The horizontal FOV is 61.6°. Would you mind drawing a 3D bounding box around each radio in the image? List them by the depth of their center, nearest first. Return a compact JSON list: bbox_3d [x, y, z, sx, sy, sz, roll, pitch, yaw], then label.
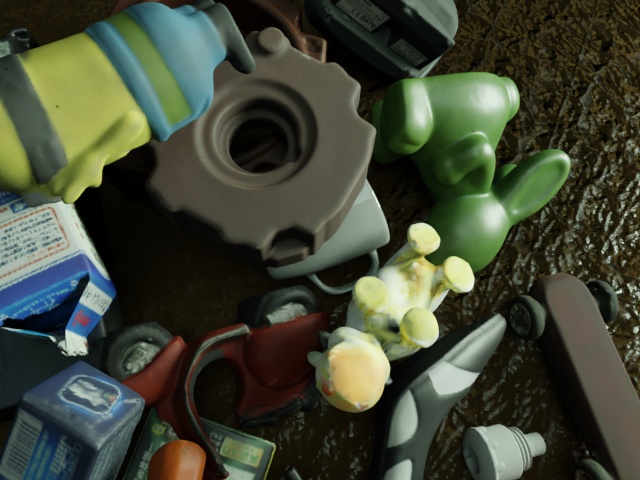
[{"bbox_3d":[-0.246,0.024,0.446,0.131,0.073,0.229,-15,76,-8],"label":"radio"}]

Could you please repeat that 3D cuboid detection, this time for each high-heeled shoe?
[{"bbox_3d":[0.088,0.177,0.417,0.249,0.086,0.145,-35,86,-11],"label":"high-heeled shoe"}]

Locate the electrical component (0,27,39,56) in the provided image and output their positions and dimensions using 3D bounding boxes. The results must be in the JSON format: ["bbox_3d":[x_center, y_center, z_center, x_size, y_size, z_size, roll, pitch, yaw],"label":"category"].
[{"bbox_3d":[-0.294,-0.134,0.503,0.075,0.047,0.119,-17,75,-8],"label":"electrical component"}]

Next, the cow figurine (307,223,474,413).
[{"bbox_3d":[0.043,0.068,0.412,0.068,0.098,0.167,42,52,7],"label":"cow figurine"}]

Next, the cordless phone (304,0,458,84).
[{"bbox_3d":[0.073,-0.260,0.528,0.146,0.089,0.184,27,61,-26],"label":"cordless phone"}]

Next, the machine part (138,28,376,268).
[{"bbox_3d":[-0.046,-0.070,0.404,0.179,0.056,0.179,1,75,-3],"label":"machine part"}]

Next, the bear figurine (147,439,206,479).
[{"bbox_3d":[-0.102,0.248,0.349,0.120,0.195,0.132,28,30,-10],"label":"bear figurine"}]

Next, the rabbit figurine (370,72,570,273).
[{"bbox_3d":[0.127,-0.053,0.484,0.159,0.121,0.170,-8,92,-13],"label":"rabbit figurine"}]

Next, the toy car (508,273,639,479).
[{"bbox_3d":[0.229,0.125,0.449,0.089,0.053,0.202,-10,70,-17],"label":"toy car"}]

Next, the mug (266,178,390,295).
[{"bbox_3d":[-0.001,-0.001,0.470,0.107,0.081,0.109,-24,112,-4],"label":"mug"}]

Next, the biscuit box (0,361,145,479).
[{"bbox_3d":[-0.185,0.184,0.360,0.059,0.063,0.202,27,103,6],"label":"biscuit box"}]

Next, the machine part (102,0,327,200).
[{"bbox_3d":[-0.102,-0.131,0.493,0.201,0.087,0.201,14,74,1],"label":"machine part"}]

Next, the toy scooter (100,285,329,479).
[{"bbox_3d":[-0.066,0.115,0.416,0.184,0.075,0.135,-13,81,-25],"label":"toy scooter"}]

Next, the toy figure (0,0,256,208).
[{"bbox_3d":[-0.132,-0.093,0.332,0.180,0.082,0.089,-38,108,-11],"label":"toy figure"}]
